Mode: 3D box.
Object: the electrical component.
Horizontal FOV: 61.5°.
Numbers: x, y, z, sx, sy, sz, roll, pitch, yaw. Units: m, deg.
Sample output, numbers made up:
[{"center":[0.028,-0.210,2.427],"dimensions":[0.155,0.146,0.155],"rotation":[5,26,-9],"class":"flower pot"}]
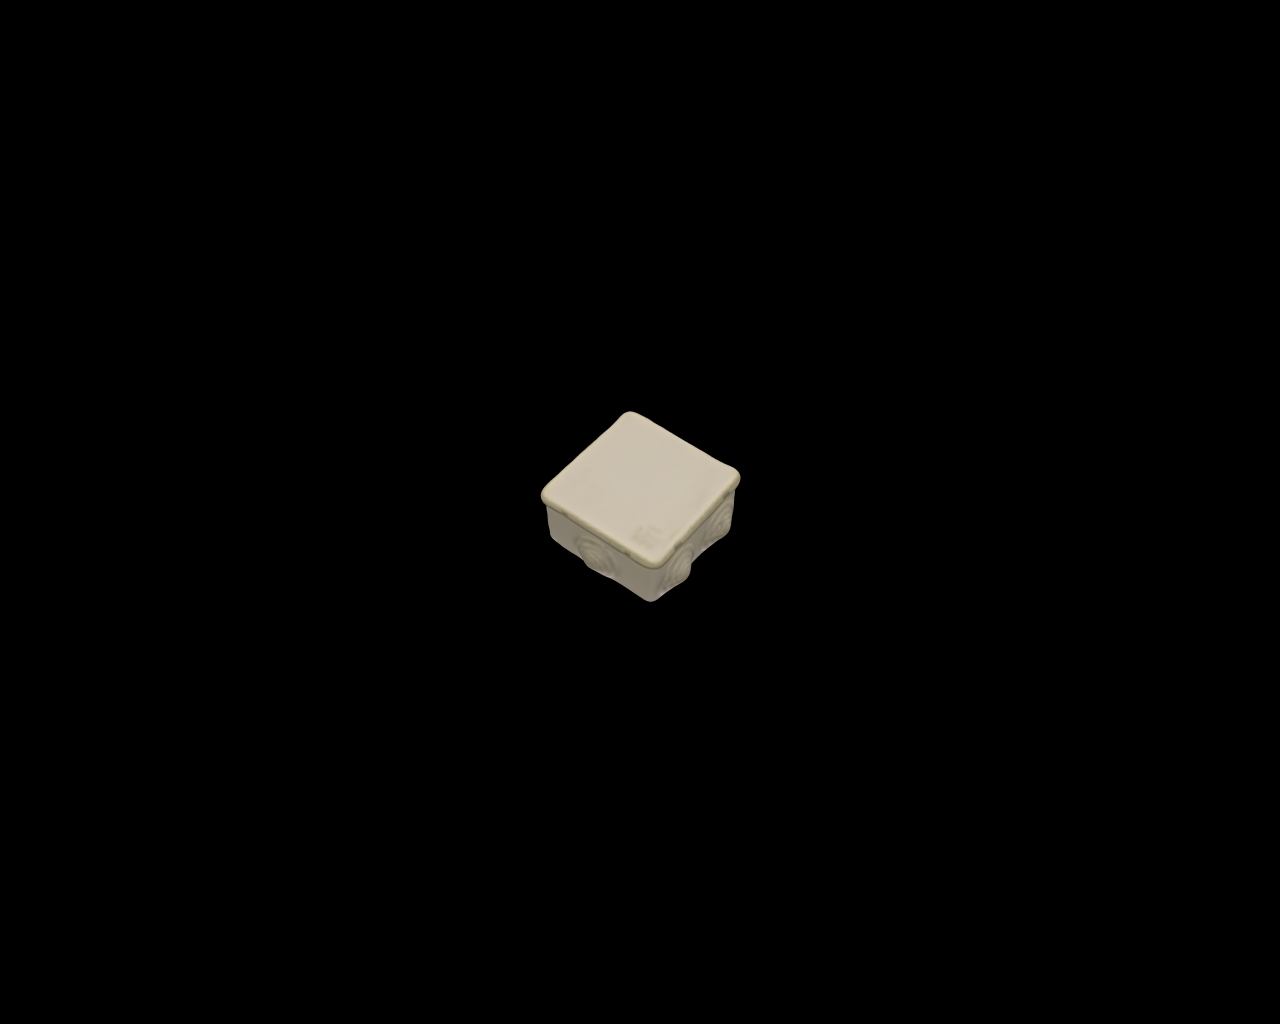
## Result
[{"center":[0.001,-0.003,0.650],"dimensions":[0.100,0.100,0.048],"rotation":[32,-32,22],"class":"electrical component"}]
